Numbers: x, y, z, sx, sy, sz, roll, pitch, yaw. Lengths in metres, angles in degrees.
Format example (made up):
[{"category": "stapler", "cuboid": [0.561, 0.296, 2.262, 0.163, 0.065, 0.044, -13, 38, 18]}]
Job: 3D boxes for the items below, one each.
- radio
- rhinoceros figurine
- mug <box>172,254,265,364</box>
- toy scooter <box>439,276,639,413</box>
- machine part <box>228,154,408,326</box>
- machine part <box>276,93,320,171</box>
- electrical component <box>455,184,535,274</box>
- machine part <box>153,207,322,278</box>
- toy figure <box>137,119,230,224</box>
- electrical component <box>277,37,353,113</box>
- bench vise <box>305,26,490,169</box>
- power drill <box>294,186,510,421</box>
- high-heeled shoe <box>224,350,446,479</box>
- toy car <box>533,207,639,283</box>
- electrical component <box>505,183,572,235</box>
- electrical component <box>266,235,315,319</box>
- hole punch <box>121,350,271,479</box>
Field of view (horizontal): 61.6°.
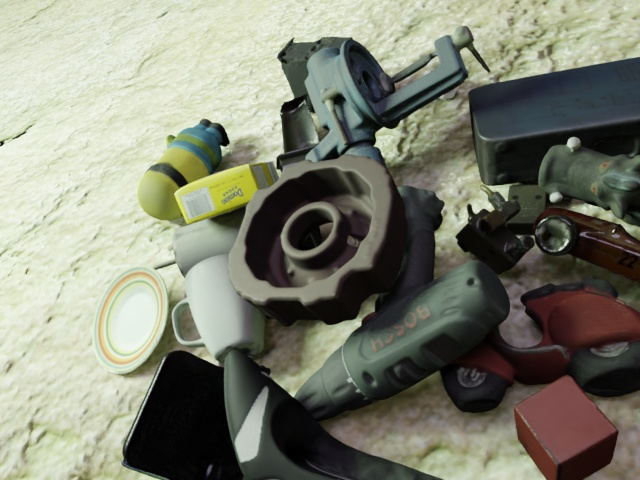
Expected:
[{"category": "radio", "cuboid": [0.291, -0.135, 0.611, 0.230, 0.073, 0.131, -7, 41, 18]}, {"category": "rhinoceros figurine", "cuboid": [0.305, -0.042, 0.504, 0.191, 0.073, 0.112, 23, 20, 28]}, {"category": "mug", "cuboid": [-0.112, 0.085, 0.596, 0.110, 0.080, 0.107, -24, 54, 0]}, {"category": "toy scooter", "cuboid": [0.195, 0.076, 0.486, 0.184, 0.075, 0.135, -14, 47, 17]}, {"category": "machine part", "cuboid": [-0.001, -0.002, 0.513, 0.179, 0.056, 0.179, -16, 51, 21]}, {"category": "machine part", "cuboid": [-0.030, -0.144, 0.772, 0.084, 0.039, 0.139, -15, 63, 14]}, {"category": "electrical component", "cuboid": [0.177, -0.009, 0.551, 0.078, 0.102, 0.045, 40, 77, 15]}, {"category": "machine part", "cuboid": [-0.088, -0.003, 0.661, 0.243, 0.079, 0.079, -18, 48, 7]}, {"category": "toy figure", "cuboid": [-0.199, -0.105, 0.781, 0.082, 0.089, 0.180, 4, 56, 33]}, {"category": "electrical component", "cuboid": [0.017, -0.234, 0.786, 0.134, 0.114, 0.058, 13, 60, 32]}, {"category": "bench vise", "cuboid": [0.079, -0.159, 0.643, 0.241, 0.128, 0.223, -26, 64, 30]}, {"category": "power drill", "cuboid": [0.062, 0.054, 0.530, 0.232, 0.086, 0.207, -33, 29, 32]}, {"category": "high-heeled shoe", "cuboid": [0.020, 0.167, 0.444, 0.145, 0.086, 0.249, -40, 71, 14]}, {"category": "toy car", "cuboid": [0.291, 0.018, 0.481, 0.202, 0.089, 0.053, 28, 105, 39]}, {"category": "electrical component", "cuboid": [0.230, -0.036, 0.598, 0.094, 0.021, 0.063, 0, 52, 23]}, {"category": "electrical component", "cuboid": [-0.040, 0.020, 0.597, 0.075, 0.119, 0.048, -14, 10, 8]}, {"category": "hole punch", "cuboid": [-0.122, 0.180, 0.521, 0.116, 0.092, 0.142, 27, 56, -13]}]
